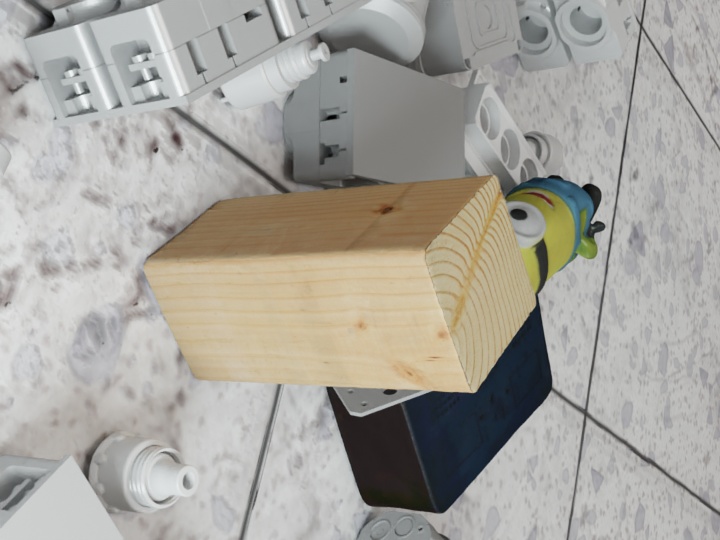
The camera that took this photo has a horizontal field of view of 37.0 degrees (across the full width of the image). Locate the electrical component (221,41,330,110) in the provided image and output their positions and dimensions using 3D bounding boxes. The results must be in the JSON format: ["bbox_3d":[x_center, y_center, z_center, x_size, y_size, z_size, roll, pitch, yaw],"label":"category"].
[{"bbox_3d":[-0.057,-0.132,0.706,0.040,0.078,0.040,41,42,-53],"label":"electrical component"}]

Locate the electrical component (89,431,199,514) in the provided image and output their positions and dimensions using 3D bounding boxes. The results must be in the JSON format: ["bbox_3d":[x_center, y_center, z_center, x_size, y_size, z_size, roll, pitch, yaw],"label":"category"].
[{"bbox_3d":[-0.120,0.117,0.613,0.048,0.062,0.048,4,86,-54],"label":"electrical component"}]

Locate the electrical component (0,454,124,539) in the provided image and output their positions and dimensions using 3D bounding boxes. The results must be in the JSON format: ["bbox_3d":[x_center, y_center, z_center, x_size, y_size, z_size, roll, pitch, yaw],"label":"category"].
[{"bbox_3d":[-0.160,0.199,0.556,0.105,0.060,0.186,-50,127,-43],"label":"electrical component"}]

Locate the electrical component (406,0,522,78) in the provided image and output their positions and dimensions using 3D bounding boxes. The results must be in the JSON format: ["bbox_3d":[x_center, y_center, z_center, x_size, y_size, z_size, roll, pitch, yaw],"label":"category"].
[{"bbox_3d":[0.084,-0.211,0.916,0.113,0.057,0.078,-30,113,-51],"label":"electrical component"}]

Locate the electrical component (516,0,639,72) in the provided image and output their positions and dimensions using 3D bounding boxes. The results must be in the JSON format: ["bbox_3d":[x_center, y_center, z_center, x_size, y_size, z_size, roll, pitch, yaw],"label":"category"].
[{"bbox_3d":[0.178,-0.282,1.007,0.060,0.105,0.186,-57,132,-38],"label":"electrical component"}]

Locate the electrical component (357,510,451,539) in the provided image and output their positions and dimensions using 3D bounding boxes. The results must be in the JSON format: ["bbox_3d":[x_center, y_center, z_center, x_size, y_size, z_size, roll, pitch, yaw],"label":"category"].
[{"bbox_3d":[0.033,0.224,0.806,0.051,0.080,0.080,52,49,-32],"label":"electrical component"}]

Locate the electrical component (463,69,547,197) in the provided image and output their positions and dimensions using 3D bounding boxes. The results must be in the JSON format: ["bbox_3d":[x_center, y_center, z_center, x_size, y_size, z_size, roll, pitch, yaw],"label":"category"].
[{"bbox_3d":[0.105,-0.102,0.934,0.121,0.063,0.078,48,52,-42],"label":"electrical component"}]

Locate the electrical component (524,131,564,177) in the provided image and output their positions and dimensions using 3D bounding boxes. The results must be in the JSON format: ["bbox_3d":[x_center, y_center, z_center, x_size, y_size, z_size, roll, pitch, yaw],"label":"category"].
[{"bbox_3d":[0.166,-0.113,1.036,0.062,0.043,0.043,5,84,-53],"label":"electrical component"}]

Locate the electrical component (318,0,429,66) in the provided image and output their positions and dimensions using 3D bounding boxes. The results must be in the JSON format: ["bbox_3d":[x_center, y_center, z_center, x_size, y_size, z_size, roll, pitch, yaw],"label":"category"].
[{"bbox_3d":[0.011,-0.190,0.797,0.080,0.080,0.051,45,48,-43],"label":"electrical component"}]

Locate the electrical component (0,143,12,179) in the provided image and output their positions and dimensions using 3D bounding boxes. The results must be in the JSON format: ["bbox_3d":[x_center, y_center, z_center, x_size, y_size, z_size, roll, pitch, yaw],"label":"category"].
[{"bbox_3d":[-0.201,-0.045,0.531,0.040,0.040,0.046,39,64,-46],"label":"electrical component"}]

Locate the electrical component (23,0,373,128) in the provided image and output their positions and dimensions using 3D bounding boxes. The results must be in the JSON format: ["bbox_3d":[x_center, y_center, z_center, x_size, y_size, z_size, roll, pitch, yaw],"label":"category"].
[{"bbox_3d":[-0.091,-0.151,0.631,0.186,0.105,0.060,-42,121,-47],"label":"electrical component"}]

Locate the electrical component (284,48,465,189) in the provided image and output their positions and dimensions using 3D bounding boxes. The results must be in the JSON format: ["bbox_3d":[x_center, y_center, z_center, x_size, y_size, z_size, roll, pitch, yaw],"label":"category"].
[{"bbox_3d":[0.014,-0.103,0.810,0.150,0.062,0.089,5,84,-54],"label":"electrical component"}]
